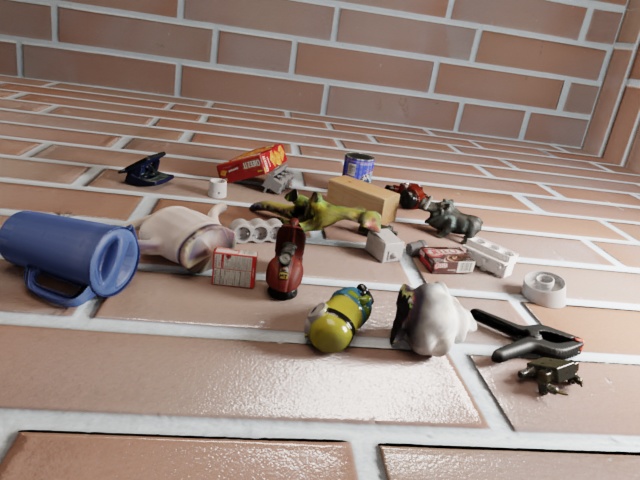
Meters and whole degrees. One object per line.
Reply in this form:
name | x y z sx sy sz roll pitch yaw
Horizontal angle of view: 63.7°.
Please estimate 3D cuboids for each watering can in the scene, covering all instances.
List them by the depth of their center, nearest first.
watering can | -0.279 -0.024 1.168 0.226 0.102 0.351 23 27 29

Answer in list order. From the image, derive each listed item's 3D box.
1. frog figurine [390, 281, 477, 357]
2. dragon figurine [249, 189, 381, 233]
frog figurine | 0.221 0.147 0.937 0.159 0.120 0.141 15 53 -8
dragon figurine | 0.004 -0.070 1.396 0.243 0.122 0.412 3 8 -37
